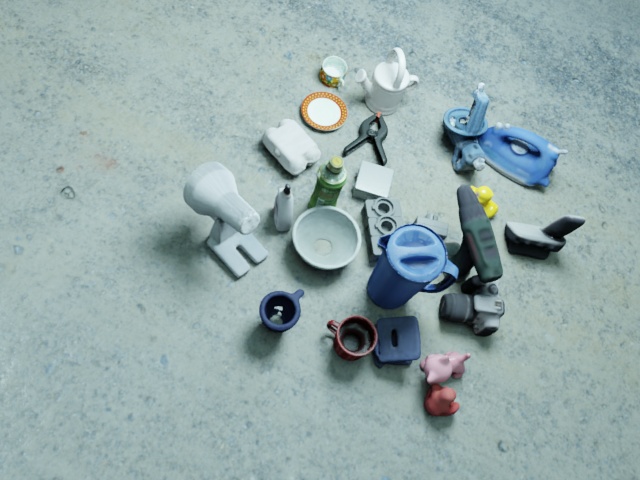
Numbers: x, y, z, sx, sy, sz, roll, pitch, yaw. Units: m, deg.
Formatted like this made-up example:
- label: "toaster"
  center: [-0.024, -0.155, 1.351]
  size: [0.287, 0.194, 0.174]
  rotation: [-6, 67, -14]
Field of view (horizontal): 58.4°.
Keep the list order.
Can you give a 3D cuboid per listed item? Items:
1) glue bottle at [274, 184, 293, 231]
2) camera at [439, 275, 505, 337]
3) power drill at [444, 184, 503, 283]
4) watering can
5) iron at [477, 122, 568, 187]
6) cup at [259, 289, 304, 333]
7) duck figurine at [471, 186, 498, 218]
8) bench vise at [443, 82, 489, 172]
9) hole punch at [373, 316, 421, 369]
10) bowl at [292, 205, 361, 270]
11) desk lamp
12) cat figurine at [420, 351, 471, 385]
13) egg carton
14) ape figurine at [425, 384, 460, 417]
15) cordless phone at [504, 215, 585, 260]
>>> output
- label: "glue bottle"
  center: [-0.084, -0.088, 1.357]
  size: [0.037, 0.173, 0.078]
  rotation: [-8, 68, -13]
- label: "camera"
  center: [0.362, 0.147, 1.371]
  size: [0.137, 0.101, 0.143]
  rotation: [7, 65, -7]
- label: "power drill"
  center: [0.351, 0.008, 1.372]
  size: [0.076, 0.208, 0.229]
  rotation: [-15, 69, -16]
- label: "watering can"
  center: [0.184, -0.432, 1.547]
  size: [0.173, 0.194, 0.101]
  rotation: [-25, 72, -19]
- label: "iron"
  center: [0.536, -0.256, 1.560]
  size: [0.258, 0.141, 0.119]
  rotation: [28, 65, 3]
- label: "cup"
  center: [-0.084, 0.162, 1.289]
  size: [0.091, 0.095, 0.118]
  rotation: [44, 66, 10]
- label: "duck figurine"
  center: [0.426, -0.106, 1.504]
  size: [0.104, 0.086, 0.077]
  rotation: [28, 65, 3]
- label: "bench vise"
  center: [0.412, -0.295, 1.512]
  size: [0.122, 0.219, 0.207]
  rotation: [-25, 72, -19]
- label: "hole punch"
  center: [0.173, 0.231, 1.305]
  size: [0.101, 0.091, 0.108]
  rotation: [2, 66, -9]
- label: "bowl"
  center: [0.013, 0.005, 1.387]
  size: [0.167, 0.074, 0.167]
  rotation: [4, 66, -8]
- label: "desk lamp"
  center: [-0.206, -0.050, 1.296]
  size: [0.118, 0.213, 0.203]
  rotation: [-39, 78, -23]
- label: "cat figurine"
  center: [0.280, 0.283, 1.287]
  size: [0.128, 0.117, 0.067]
  rotation: [-16, 70, -16]
- label: "egg carton"
  center: [-0.076, -0.242, 1.485]
  size: [0.107, 0.069, 0.150]
  rotation: [-37, 77, -22]
- label: "ape figurine"
  center: [0.274, 0.352, 1.269]
  size: [0.076, 0.092, 0.077]
  rotation: [-21, 71, -18]
- label: "cordless phone"
  center: [0.562, -0.031, 1.439]
  size: [0.147, 0.185, 0.094]
  rotation: [7, 65, -7]
